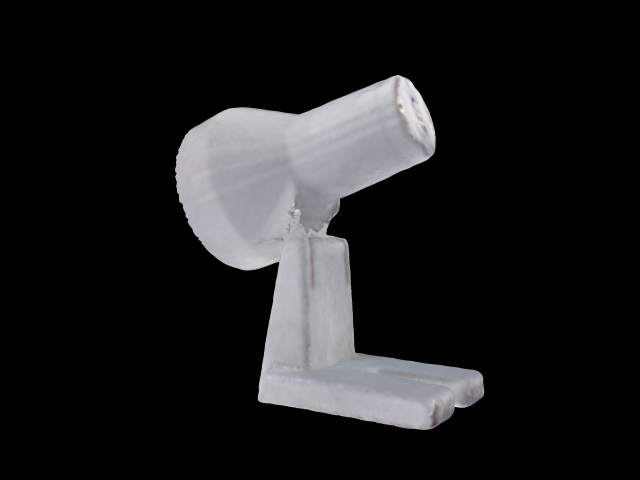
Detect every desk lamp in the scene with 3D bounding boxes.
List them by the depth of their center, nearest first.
[{"bbox_3d":[0.004,0.001,0.400,0.202,0.213,0.118,0,0,32],"label":"desk lamp"}]
